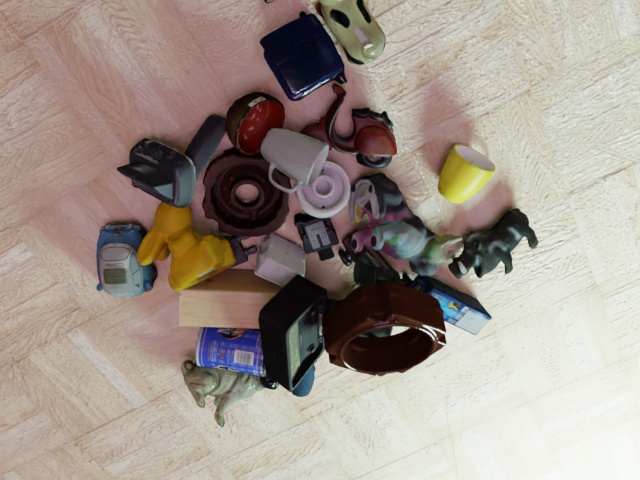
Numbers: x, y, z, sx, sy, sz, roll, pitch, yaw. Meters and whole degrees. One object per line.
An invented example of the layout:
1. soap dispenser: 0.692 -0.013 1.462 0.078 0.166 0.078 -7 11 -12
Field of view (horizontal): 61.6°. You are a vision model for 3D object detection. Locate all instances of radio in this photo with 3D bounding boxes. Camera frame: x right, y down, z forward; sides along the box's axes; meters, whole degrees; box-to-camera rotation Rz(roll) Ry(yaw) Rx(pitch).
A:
1. radio: -0.048 0.182 1.051 0.073 0.131 0.229 29 143 23

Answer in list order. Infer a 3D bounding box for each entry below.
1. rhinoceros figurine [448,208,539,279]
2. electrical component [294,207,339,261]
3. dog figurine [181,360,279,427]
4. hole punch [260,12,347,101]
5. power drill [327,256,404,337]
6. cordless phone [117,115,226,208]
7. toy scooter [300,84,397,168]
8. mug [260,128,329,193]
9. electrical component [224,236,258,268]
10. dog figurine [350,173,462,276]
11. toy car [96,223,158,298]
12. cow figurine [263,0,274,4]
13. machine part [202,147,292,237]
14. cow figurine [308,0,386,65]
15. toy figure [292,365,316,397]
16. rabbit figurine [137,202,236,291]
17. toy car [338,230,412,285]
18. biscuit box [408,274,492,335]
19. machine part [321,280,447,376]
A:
1. rhinoceros figurine: 0.355 0.016 1.113 0.190 0.073 0.112 -41 114 13
2. electrical component: -0.002 -0.003 1.082 0.075 0.048 0.119 -15 115 2
3. dog figurine: -0.187 0.286 1.187 0.190 0.121 0.172 -39 118 -2
4. hole punch: -0.030 -0.306 0.898 0.116 0.092 0.142 -31 94 7
5. power drill: 0.061 0.126 1.099 0.232 0.086 0.207 24 131 -7
6. cordless phone: -0.258 -0.161 0.967 0.184 0.147 0.088 -59 150 -11
7. toy scooter: 0.059 -0.207 0.977 0.184 0.075 0.135 9 113 -5
8. mug: -0.054 -0.141 0.944 0.107 0.080 0.109 28 84 10
9. electrical component: -0.177 0.021 1.090 0.094 0.021 0.063 -22 116 6
10. dog figurine: 0.171 -0.028 1.055 0.219 0.108 0.191 6 78 -30
11. toy car: -0.381 0.052 1.041 0.109 0.103 0.161 0 118 -7
12. cow figurine: -0.078 -0.466 0.840 0.098 0.068 0.167 20 116 -21
13. machine part: -0.138 -0.090 1.022 0.179 0.056 0.179 -3 117 -5
14. cow figurine: 0.037 -0.370 0.865 0.085 0.127 0.194 -35 117 7
15. toy figure: -0.038 0.279 1.209 0.058 0.064 0.154 18 113 27
16. rabbit figurine: -0.263 0.000 1.026 0.162 0.122 0.173 -26 88 16
17. toy car: 0.120 0.064 1.125 0.089 0.053 0.202 -33 116 14
18. biscuit box: 0.274 0.137 1.145 0.202 0.063 0.059 27 111 -31
19. machine part: 0.122 0.175 1.019 0.201 0.087 0.201 23 132 -27
